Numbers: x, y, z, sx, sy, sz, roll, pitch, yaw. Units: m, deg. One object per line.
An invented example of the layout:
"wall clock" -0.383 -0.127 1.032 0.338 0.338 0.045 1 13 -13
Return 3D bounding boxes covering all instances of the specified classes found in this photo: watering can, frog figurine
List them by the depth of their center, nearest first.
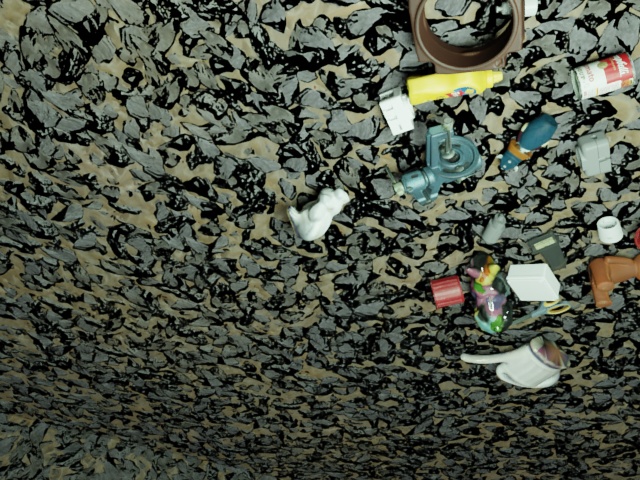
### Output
"frog figurine" 0.004 -0.067 1.327 0.159 0.124 0.136 -15 163 7
"watering can" 0.659 0.400 1.695 0.346 0.106 0.220 23 130 -15
